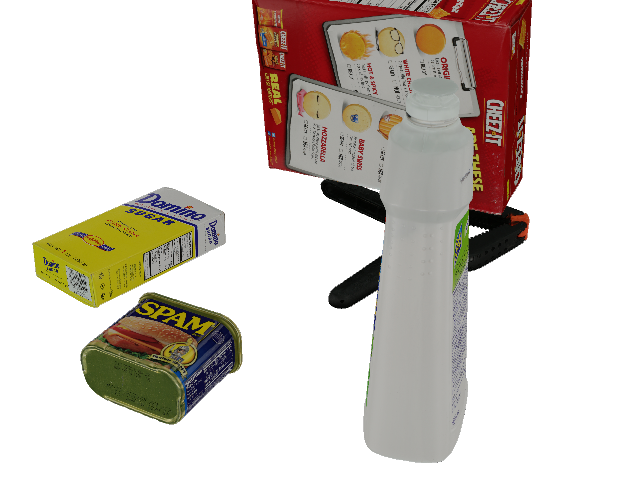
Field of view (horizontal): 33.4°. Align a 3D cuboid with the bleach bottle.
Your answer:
[{"bbox_3d":[0.066,0.016,0.678,0.068,0.251,0.102,7,31,11],"label":"bleach bottle"}]

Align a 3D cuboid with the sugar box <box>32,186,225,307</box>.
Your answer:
[{"bbox_3d":[-0.189,0.002,1.075,0.093,0.048,0.175,24,38,33],"label":"sugar box"}]

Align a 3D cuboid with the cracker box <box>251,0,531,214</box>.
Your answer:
[{"bbox_3d":[0.058,-0.124,0.867,0.214,0.164,0.072,12,38,22],"label":"cracker box"}]

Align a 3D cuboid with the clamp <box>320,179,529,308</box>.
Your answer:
[{"bbox_3d":[0.099,0.001,1.048,0.210,0.164,0.036,1,-41,5],"label":"clamp"}]

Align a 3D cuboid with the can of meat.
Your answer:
[{"bbox_3d":[-0.127,0.093,0.853,0.102,0.057,0.083,16,33,24],"label":"can of meat"}]
